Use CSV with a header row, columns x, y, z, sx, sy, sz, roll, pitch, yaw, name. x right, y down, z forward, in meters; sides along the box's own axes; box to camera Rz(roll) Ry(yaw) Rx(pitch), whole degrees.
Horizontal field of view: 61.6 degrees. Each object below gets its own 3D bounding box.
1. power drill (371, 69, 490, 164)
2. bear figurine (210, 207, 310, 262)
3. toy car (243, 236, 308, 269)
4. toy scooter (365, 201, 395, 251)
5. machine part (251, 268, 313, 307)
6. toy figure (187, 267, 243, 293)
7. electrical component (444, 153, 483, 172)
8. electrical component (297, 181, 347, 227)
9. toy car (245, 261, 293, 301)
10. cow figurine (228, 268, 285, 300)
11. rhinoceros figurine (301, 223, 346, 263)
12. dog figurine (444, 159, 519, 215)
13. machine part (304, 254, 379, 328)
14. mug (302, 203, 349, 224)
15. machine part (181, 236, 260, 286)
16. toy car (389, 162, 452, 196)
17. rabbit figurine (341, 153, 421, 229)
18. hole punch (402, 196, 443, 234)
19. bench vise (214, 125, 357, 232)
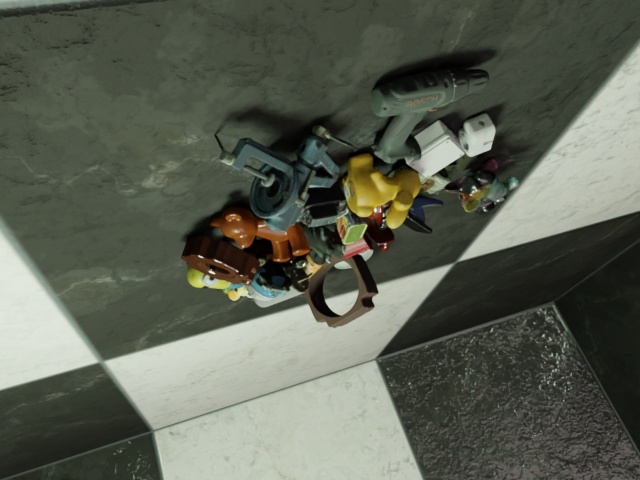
x,y,z,sx,sy,sz,roll,pitch,yaw,name
0.199,-0.243,1.057,0.232,0.086,0.207,-11,158,-19,power drill
-0.136,-0.014,1.206,0.196,0.132,0.120,-7,170,-42,bear figurine
-0.116,0.030,1.353,0.202,0.089,0.053,3,143,-44,toy car
0.150,-0.052,1.347,0.075,0.135,0.183,-14,153,-14,toy scooter
-0.116,0.139,1.558,0.243,0.079,0.079,-23,160,38,machine part
-0.258,0.093,1.385,0.089,0.082,0.180,-32,157,28,toy figure
0.347,-0.201,1.314,0.102,0.045,0.078,-21,128,-7,electrical component
-0.012,-0.091,1.135,0.115,0.134,0.058,-14,152,-19,electrical component
-0.142,0.101,1.372,0.109,0.162,0.103,11,119,-35,toy car
-0.181,0.114,1.510,0.167,0.068,0.098,-33,159,27,cow figurine
-0.003,-0.004,1.353,0.073,0.112,0.190,-35,145,22,rhinoceros figurine
0.391,-0.119,1.369,0.219,0.108,0.191,-24,159,-39,dog figurine
0.058,0.142,1.593,0.201,0.201,0.087,-34,156,25,machine part
0.006,-0.076,1.252,0.107,0.081,0.109,-28,148,37,mug
-0.230,0.049,1.234,0.179,0.056,0.179,17,161,6,machine part
0.245,-0.147,1.321,0.201,0.056,0.073,1,148,-41,toy car
0.150,-0.115,1.188,0.173,0.162,0.121,-9,143,-19,rabbit figurine
0.241,-0.082,1.386,0.116,0.142,0.092,27,90,-18,hole punch
-0.074,-0.131,0.990,0.240,0.129,0.223,22,109,-45,bench vise
